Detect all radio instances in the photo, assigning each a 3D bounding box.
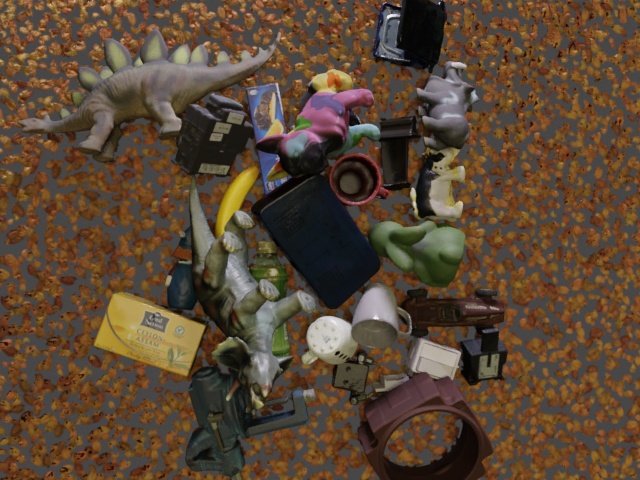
[{"bbox_3d":[-0.002,-0.003,0.946,0.131,0.073,0.229,-39,112,-7],"label":"radio"}]

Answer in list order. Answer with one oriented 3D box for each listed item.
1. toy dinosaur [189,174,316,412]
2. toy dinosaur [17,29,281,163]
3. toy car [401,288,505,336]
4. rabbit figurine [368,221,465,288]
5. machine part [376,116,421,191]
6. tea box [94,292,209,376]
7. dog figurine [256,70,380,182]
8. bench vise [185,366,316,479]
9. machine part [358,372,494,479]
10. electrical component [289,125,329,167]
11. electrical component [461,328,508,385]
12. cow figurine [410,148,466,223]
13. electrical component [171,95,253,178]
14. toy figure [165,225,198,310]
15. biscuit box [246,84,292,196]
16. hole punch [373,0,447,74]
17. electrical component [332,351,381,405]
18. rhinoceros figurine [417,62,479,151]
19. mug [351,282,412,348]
[{"bbox_3d":[-0.148,0.088,0.895,0.192,0.131,0.405,-48,61,23],"label":"toy dinosaur"},{"bbox_3d":[-0.283,-0.260,0.943,0.472,0.105,0.198,-13,86,-10],"label":"toy dinosaur"},{"bbox_3d":[0.253,0.136,1.010,0.202,0.053,0.089,1,85,-5],"label":"toy car"},{"bbox_3d":[0.165,0.020,0.967,0.170,0.159,0.121,15,97,10],"label":"rabbit figurine"},{"bbox_3d":[0.144,-0.161,1.003,0.084,0.039,0.138,4,94,25],"label":"machine part"},{"bbox_3d":[-0.292,0.163,0.946,0.170,0.068,0.098,18,87,-4],"label":"tea box"},{"bbox_3d":[-0.018,-0.189,0.919,0.219,0.108,0.192,-30,50,-17],"label":"dog figurine"},{"bbox_3d":[-0.120,0.315,0.933,0.241,0.129,0.223,-13,88,1],"label":"bench vise"},{"bbox_3d":[0.186,0.354,0.950,0.201,0.087,0.201,-30,107,2],"label":"machine part"},{"bbox_3d":[-0.022,-0.174,1.005,0.063,0.021,0.094,-21,89,-6],"label":"electrical component"},{"bbox_3d":[0.303,0.207,0.992,0.075,0.048,0.119,-10,114,-4],"label":"electrical component"},{"bbox_3d":[0.218,-0.119,1.007,0.098,0.068,0.167,2,87,1],"label":"cow figurine"},{"bbox_3d":[-0.181,-0.178,0.922,0.058,0.115,0.134,35,108,24],"label":"electrical component"},{"bbox_3d":[-0.238,0.047,0.959,0.058,0.064,0.154,3,82,34],"label":"toy figure"},{"bbox_3d":[-0.087,-0.175,0.978,0.059,0.063,0.202,-11,89,-4],"label":"biscuit box"},{"bbox_3d":[0.168,-0.386,1.007,0.115,0.092,0.142,12,84,-35],"label":"hole punch"},{"bbox_3d":[0.064,0.249,0.990,0.078,0.045,0.102,17,87,-6],"label":"electrical component"},{"bbox_3d":[0.233,-0.249,0.980,0.112,0.073,0.190,-3,56,15],"label":"rhinoceros figurine"},{"bbox_3d":[0.113,0.130,0.967,0.110,0.080,0.107,11,44,-4],"label":"mug"}]
